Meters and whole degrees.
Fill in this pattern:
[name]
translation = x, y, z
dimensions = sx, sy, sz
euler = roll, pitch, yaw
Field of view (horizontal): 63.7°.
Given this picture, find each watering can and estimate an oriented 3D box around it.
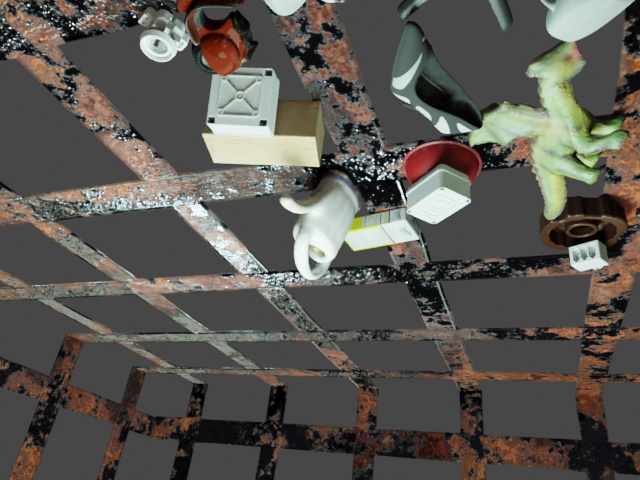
[watering can]
translation = 0.003, -0.054, 1.068
dimensions = 0.104, 0.228, 0.340
euler = 18, 153, 18

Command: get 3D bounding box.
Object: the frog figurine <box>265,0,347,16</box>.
[frog figurine]
translation = -0.023, -0.365, 0.688
dimensions = 0.137, 0.122, 0.160
euler = 11, -173, -21

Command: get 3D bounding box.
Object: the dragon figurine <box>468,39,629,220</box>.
[dragon figurine]
translation = 0.384, -0.176, 0.919
dimensions = 0.243, 0.125, 0.401
euler = 22, 149, 11
